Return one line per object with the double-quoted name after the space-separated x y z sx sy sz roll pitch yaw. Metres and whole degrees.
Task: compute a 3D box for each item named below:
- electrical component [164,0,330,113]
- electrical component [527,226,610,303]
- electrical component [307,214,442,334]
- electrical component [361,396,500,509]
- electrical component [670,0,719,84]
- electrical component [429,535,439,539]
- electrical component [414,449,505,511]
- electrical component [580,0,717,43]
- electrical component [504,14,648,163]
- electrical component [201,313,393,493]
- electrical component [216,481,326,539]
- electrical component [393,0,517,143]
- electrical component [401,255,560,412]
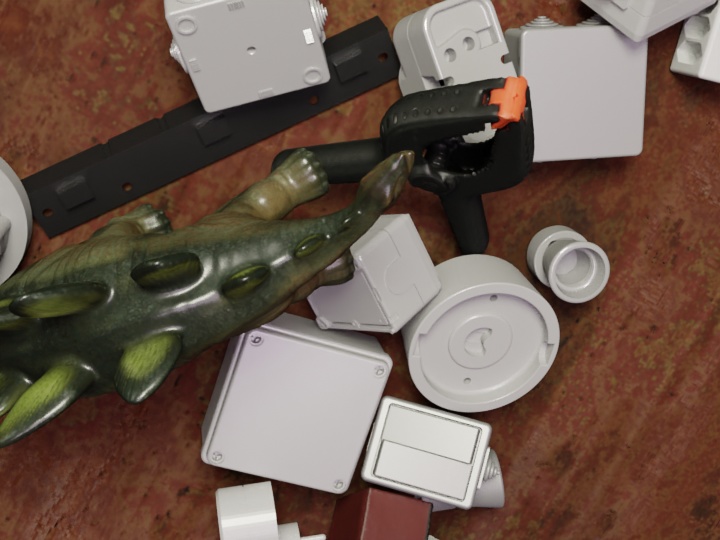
-0.069 -0.150 0.665 0.100 0.048 0.099 -14 142 3 "electrical component"
0.148 -0.005 0.771 0.045 0.055 0.045 -3 107 -10 "electrical component"
0.000 0.000 0.732 0.061 0.096 0.061 -41 115 -32 "electrical component"
0.054 0.132 0.768 0.096 0.061 0.061 15 81 5 "electrical component"
0.271 -0.169 0.749 0.076 0.047 0.083 10 104 -13 "electrical component"
0.052 0.221 0.807 0.040 0.078 0.040 -3 107 -10 "electrical component"
0.073 0.162 0.815 0.065 0.044 0.044 -8 108 -3 "electrical component"
0.187 -0.192 0.699 0.096 0.061 0.061 -29 150 -24 "electrical component"
0.145 -0.123 0.739 0.100 0.048 0.099 -4 107 -9 "electrical component"
-0.047 0.091 0.763 0.109 0.056 0.108 16 103 -14 "electrical component"
-0.061 0.202 0.773 0.074 0.052 0.138 -7 136 -8 "electrical component"
0.063 -0.128 0.709 0.054 0.059 0.095 -24 101 -20 "electrical component"
0.080 0.040 0.765 0.108 0.060 0.108 -6 121 -9 "electrical component"
